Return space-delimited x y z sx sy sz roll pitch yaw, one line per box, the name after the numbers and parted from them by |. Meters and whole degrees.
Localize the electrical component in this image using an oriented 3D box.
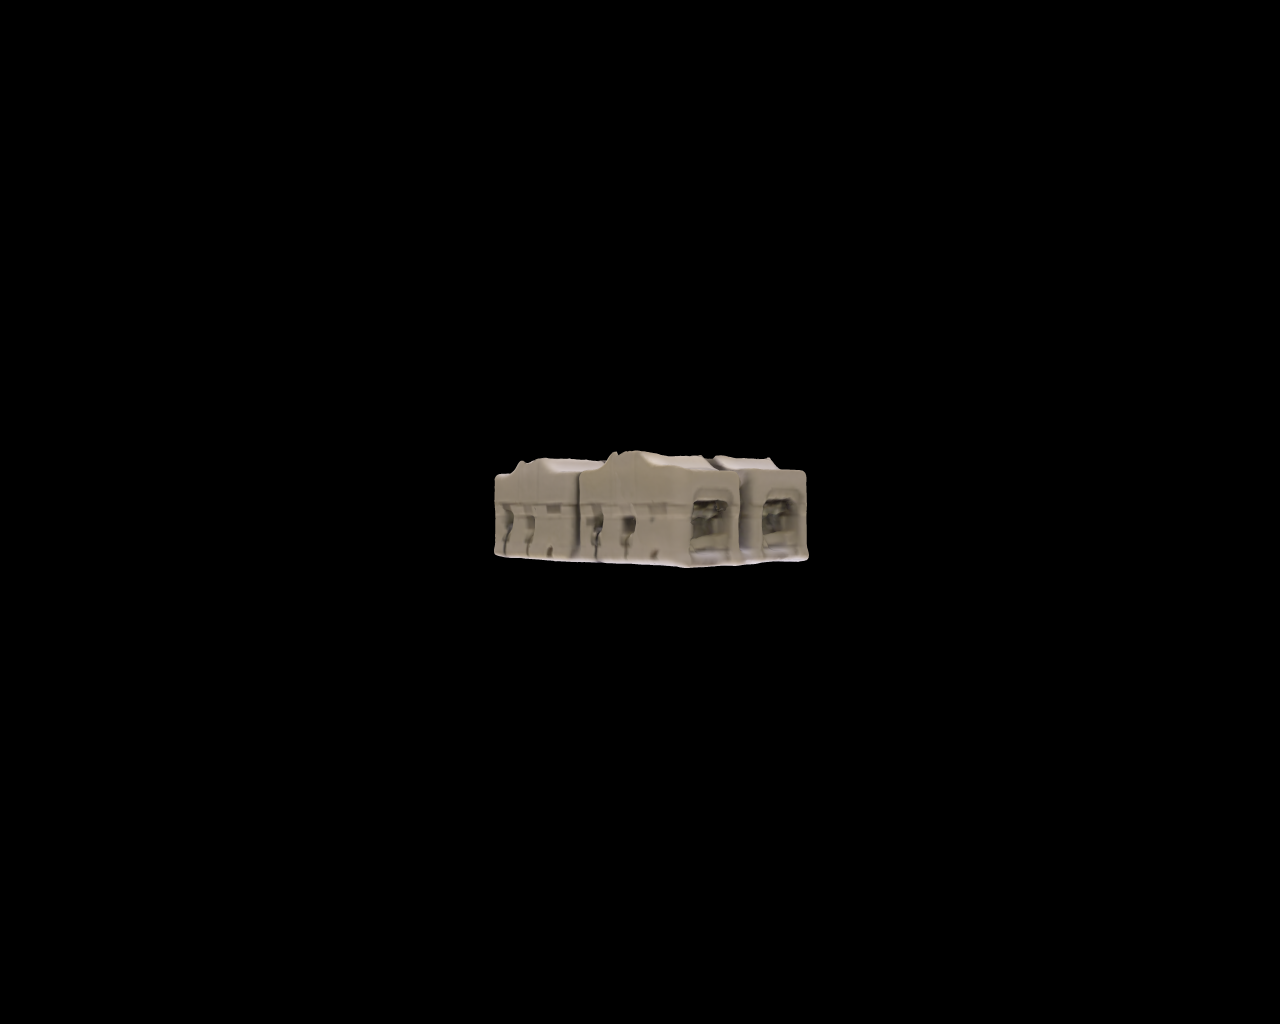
0.001 -0.003 0.650 0.105 0.060 0.186 0 0 -39 | electrical component
